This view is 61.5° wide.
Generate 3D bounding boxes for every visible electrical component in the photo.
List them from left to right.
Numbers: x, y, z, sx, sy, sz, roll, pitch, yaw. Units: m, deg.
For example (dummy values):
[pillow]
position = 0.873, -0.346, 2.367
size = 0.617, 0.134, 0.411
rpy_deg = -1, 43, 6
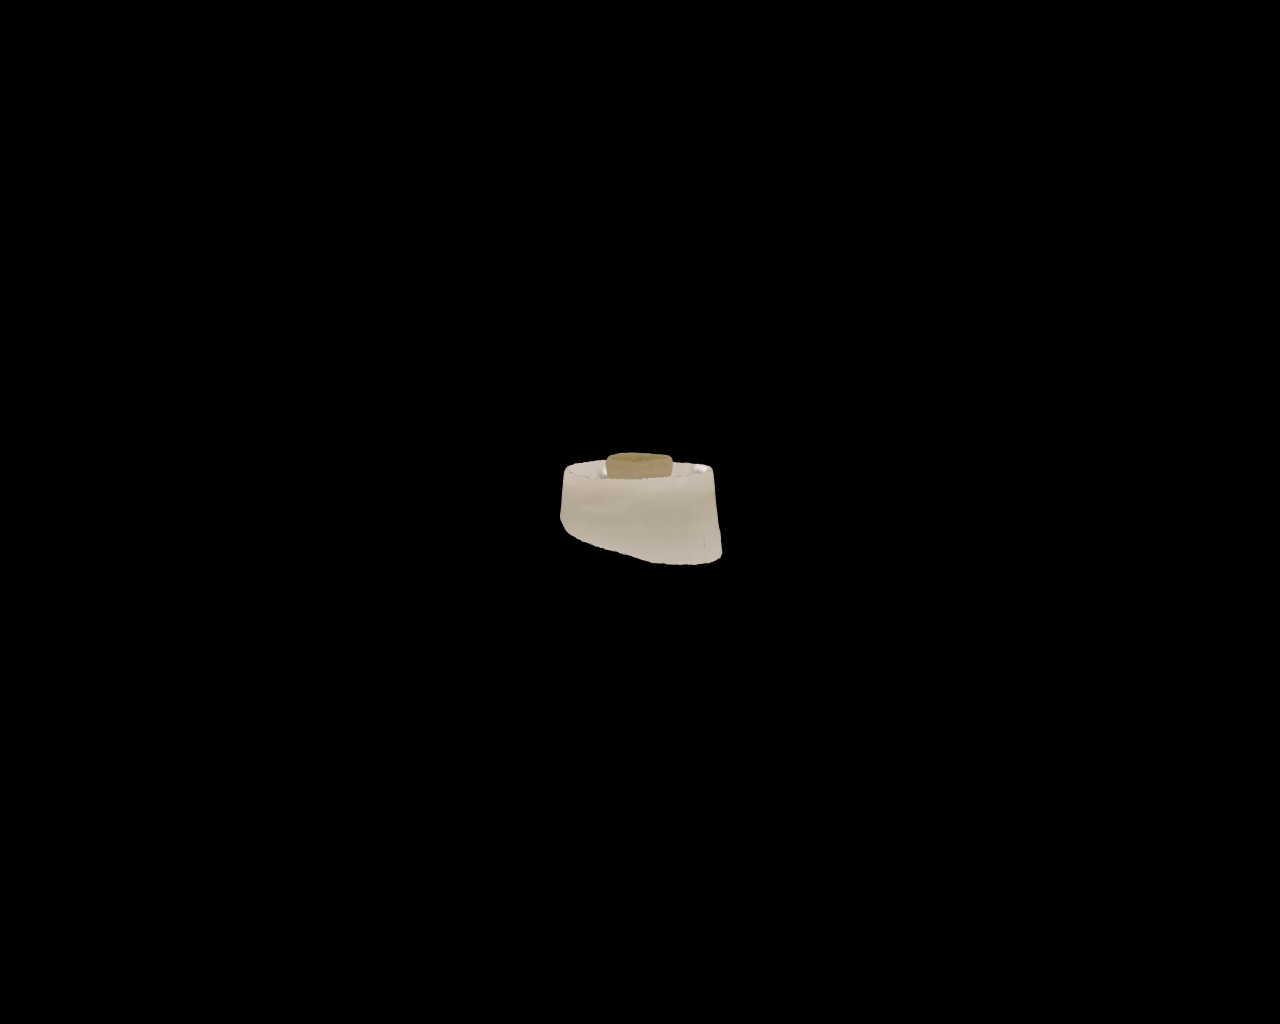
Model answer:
[electrical component]
position = 0.001, -0.003, 0.650
size = 0.099, 0.064, 0.099
rpy_deg = 0, 9, 0
